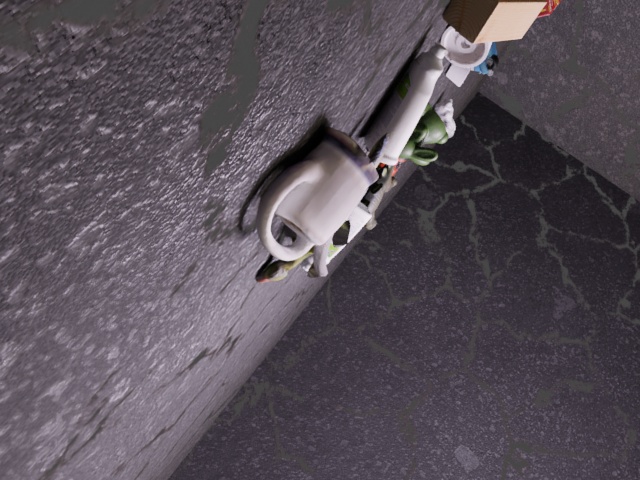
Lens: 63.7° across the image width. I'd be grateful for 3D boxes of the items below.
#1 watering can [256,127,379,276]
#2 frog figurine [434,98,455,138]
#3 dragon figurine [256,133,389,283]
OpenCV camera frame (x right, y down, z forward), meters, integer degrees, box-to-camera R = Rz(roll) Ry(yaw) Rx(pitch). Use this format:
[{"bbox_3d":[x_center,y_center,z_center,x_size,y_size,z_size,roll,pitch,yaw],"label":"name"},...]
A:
[{"bbox_3d":[0.005,-0.053,0.868,0.225,0.105,0.343,-51,157,-3],"label":"watering can"},{"bbox_3d":[0.475,-0.470,1.976,0.140,0.122,0.156,-103,-149,-56],"label":"frog figurine"},{"bbox_3d":[0.003,-0.056,1.119,0.411,0.121,0.244,-51,-170,-1],"label":"dragon figurine"}]
